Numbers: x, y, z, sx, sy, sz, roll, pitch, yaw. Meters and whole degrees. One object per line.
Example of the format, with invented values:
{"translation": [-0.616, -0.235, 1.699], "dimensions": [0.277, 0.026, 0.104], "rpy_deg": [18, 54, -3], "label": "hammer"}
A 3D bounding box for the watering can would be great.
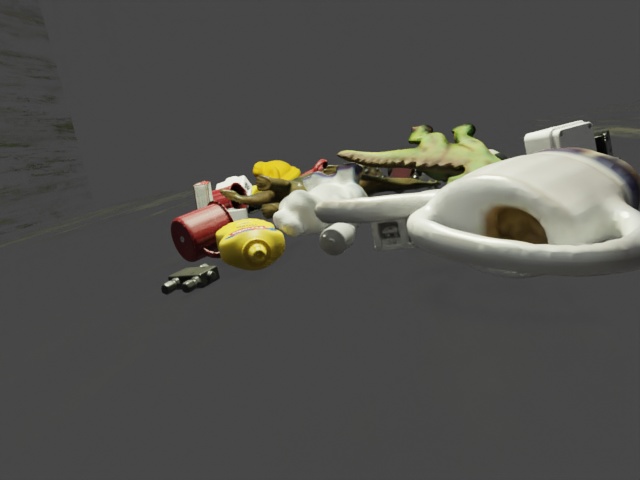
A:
{"translation": [0.171, -0.034, 0.542], "dimensions": [0.226, 0.349, 0.102], "rpy_deg": [-20, 113, -35], "label": "watering can"}

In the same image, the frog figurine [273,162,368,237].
{"translation": [0.003, -0.042, 0.828], "dimensions": [0.163, 0.137, 0.120], "rpy_deg": [-58, 146, -45], "label": "frog figurine"}

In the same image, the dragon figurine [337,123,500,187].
{"translation": [0.239, -0.134, 0.953], "dimensions": [0.247, 0.410, 0.120], "rpy_deg": [-90, 176, -68], "label": "dragon figurine"}
